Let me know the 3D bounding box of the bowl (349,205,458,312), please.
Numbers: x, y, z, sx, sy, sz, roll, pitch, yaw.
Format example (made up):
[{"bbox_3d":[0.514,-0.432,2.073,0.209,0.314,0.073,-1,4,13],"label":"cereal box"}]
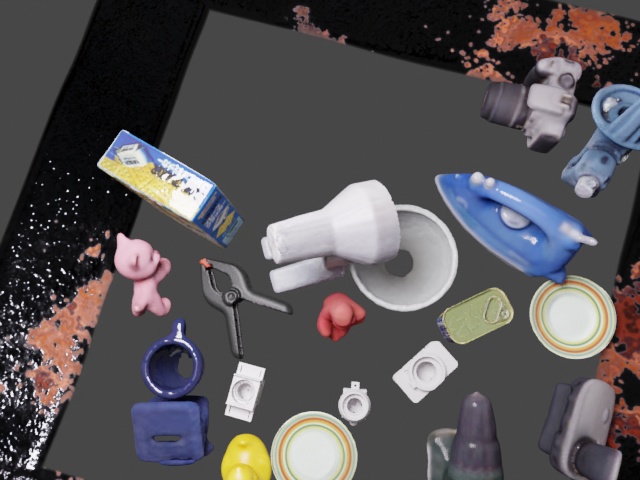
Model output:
[{"bbox_3d":[0.129,0.032,0.905,0.167,0.075,0.167,0,79,2],"label":"bowl"}]

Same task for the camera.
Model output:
[{"bbox_3d":[0.341,-0.233,0.933,0.136,0.101,0.143,15,80,5],"label":"camera"}]

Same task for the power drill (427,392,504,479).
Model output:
[{"bbox_3d":[0.197,0.319,0.780,0.075,0.208,0.230,-1,79,3],"label":"power drill"}]

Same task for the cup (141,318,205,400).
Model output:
[{"bbox_3d":[-0.214,0.181,0.882,0.091,0.095,0.118,4,79,4],"label":"cup"}]

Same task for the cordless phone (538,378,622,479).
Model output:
[{"bbox_3d":[0.386,0.269,0.794,0.094,0.185,0.148,16,80,6],"label":"cordless phone"}]

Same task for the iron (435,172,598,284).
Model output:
[{"bbox_3d":[0.295,-0.045,0.879,0.258,0.141,0.119,33,83,8],"label":"iron"}]

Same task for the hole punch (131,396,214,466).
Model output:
[{"bbox_3d":[-0.222,0.289,0.864,0.108,0.091,0.101,-2,79,2],"label":"hole punch"}]

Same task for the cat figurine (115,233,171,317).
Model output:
[{"bbox_3d":[-0.282,0.055,0.897,0.067,0.118,0.128,-5,79,2],"label":"cat figurine"}]

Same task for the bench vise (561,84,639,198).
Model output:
[{"bbox_3d":[0.463,-0.157,0.853,0.121,0.220,0.207,15,80,6],"label":"bench vise"}]

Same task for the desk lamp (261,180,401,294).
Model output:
[{"bbox_3d":[0.008,0.003,0.845,0.203,0.213,0.118,-17,79,-1],"label":"desk lamp"}]

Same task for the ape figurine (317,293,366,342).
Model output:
[{"bbox_3d":[0.032,0.117,0.885,0.078,0.092,0.076,-5,79,2],"label":"ape figurine"}]

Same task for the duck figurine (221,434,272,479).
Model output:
[{"bbox_3d":[-0.114,0.346,0.851,0.077,0.086,0.104,-3,79,2],"label":"duck figurine"}]
